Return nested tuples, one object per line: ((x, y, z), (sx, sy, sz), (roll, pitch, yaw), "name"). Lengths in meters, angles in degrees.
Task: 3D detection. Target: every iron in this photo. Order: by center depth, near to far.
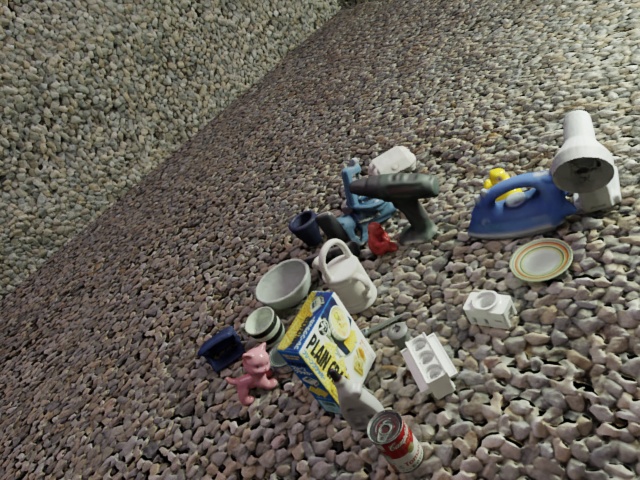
((0.449, -0.089, 1.335), (0.257, 0.142, 0.118), (-16, 35, 25), "iron")

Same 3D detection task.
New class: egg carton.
((0.226, -0.233, 1.805), (0.150, 0.070, 0.107), (-31, 31, 3), "egg carton")

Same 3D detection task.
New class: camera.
((0.131, -0.137, 1.724), (0.136, 0.101, 0.143), (-22, 33, 16), "camera")

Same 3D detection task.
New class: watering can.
((0.049, 0.081, 1.399), (0.172, 0.194, 0.101), (-8, 39, 35), "watering can")

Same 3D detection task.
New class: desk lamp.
((0.579, -0.162, 1.251), (0.117, 0.214, 0.203), (-12, 37, 30), "desk lamp")

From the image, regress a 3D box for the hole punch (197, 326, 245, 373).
((-0.268, 0.276, 1.508), (0.108, 0.091, 0.101), (-34, 31, -3), "hole punch")

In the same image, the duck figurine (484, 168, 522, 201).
((0.457, -0.145, 1.461), (0.077, 0.086, 0.104), (-42, 32, -15), "duck figurine")

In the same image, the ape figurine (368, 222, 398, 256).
((0.157, -0.009, 1.529), (0.076, 0.092, 0.078), (-14, 35, 27), "ape figurine")

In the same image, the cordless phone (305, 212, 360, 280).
((0.014, 0.006, 1.546), (0.147, 0.185, 0.094), (-22, 33, 17), "cordless phone")

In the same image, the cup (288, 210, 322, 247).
((-0.023, -0.032, 1.719), (0.117, 0.095, 0.091), (-19, 34, 21), "cup")

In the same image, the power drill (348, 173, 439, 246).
((0.210, -0.087, 1.479), (0.228, 0.209, 0.076), (-11, 37, 32), "power drill")

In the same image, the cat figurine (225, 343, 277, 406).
((-0.162, 0.307, 1.345), (0.128, 0.118, 0.067), (-35, 31, -5), "cat figurine")

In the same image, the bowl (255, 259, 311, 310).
((-0.088, 0.134, 1.564), (0.167, 0.075, 0.167), (-23, 32, 16), "bowl")

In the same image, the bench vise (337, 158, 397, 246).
((0.103, -0.103, 1.585), (0.121, 0.220, 0.208), (8, 49, 47), "bench vise")

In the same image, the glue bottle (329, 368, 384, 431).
((0.062, 0.302, 1.099), (0.078, 0.173, 0.037), (-18, 34, 22), "glue bottle")
